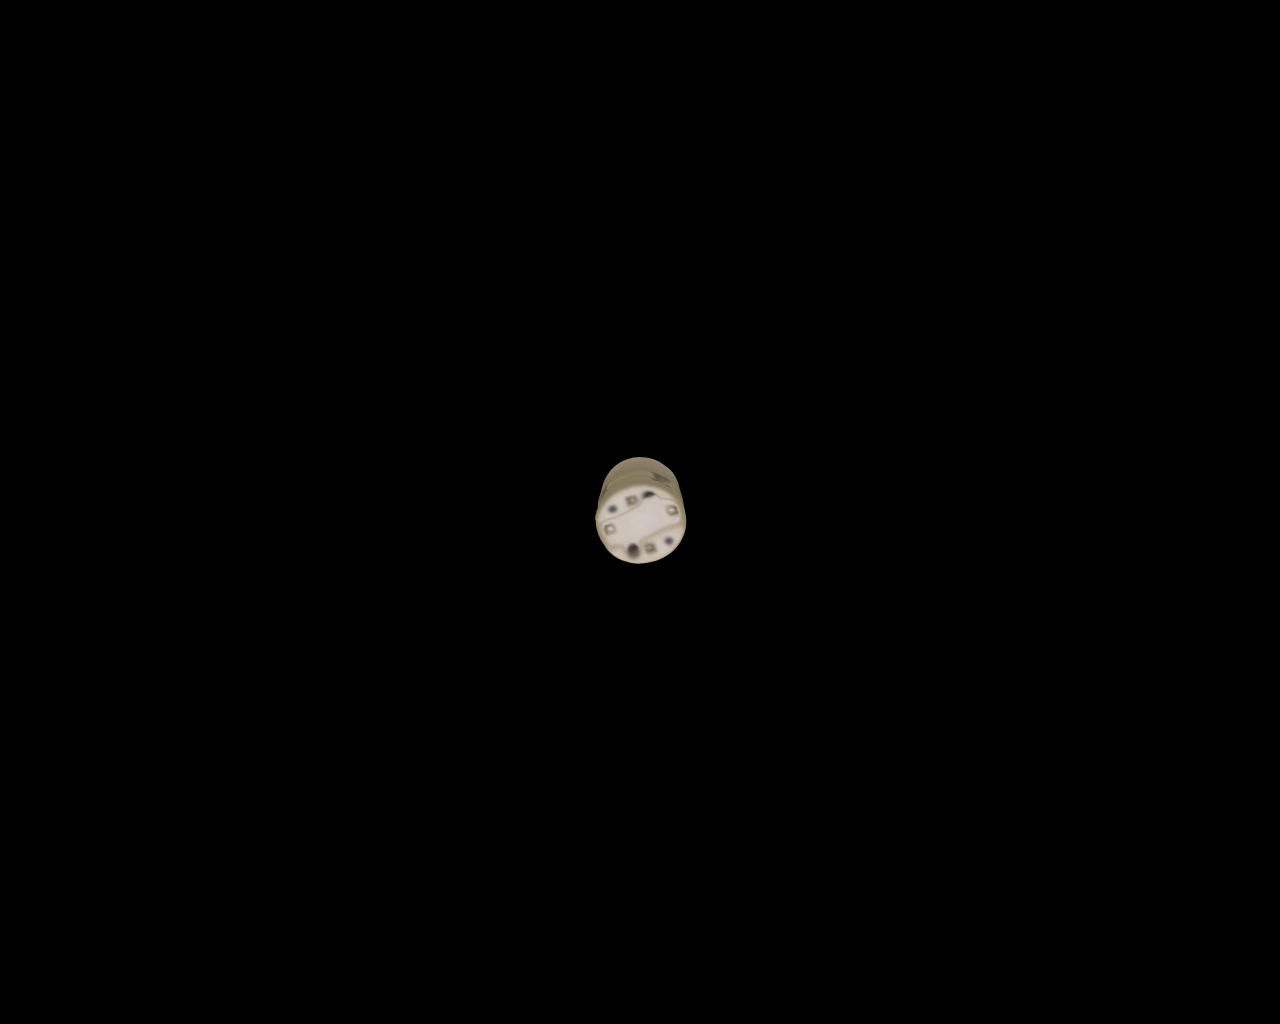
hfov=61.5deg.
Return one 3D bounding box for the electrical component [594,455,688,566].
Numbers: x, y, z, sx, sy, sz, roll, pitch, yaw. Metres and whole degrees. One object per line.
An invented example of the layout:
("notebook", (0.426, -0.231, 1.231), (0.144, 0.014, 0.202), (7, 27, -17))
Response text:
("electrical component", (0.001, -0.003, 0.650), (0.055, 0.055, 0.047), (0, 27, 0))
